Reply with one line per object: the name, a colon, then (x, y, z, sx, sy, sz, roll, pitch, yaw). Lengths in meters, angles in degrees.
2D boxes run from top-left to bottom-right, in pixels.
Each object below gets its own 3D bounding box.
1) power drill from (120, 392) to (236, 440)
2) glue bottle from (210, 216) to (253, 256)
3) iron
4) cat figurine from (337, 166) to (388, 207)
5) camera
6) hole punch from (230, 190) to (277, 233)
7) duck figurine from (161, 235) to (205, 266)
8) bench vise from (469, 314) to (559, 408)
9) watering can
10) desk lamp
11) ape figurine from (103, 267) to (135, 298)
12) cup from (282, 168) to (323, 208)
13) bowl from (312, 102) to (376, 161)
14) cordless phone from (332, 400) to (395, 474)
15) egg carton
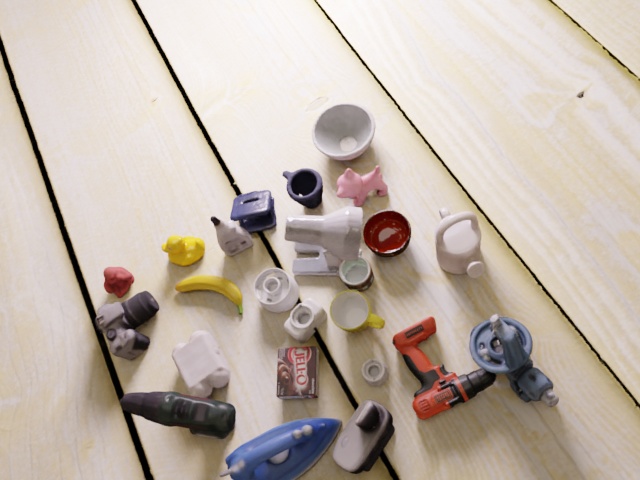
power drill: (-0.273, 0.368, 1.207, 0.229, 0.209, 0.075, 2, 67, 15)
glue bottle: (-0.224, -0.018, 1.385, 0.078, 0.173, 0.037, -25, 63, 2)
iron: (-0.081, 0.427, 1.171, 0.258, 0.142, 0.118, -31, 63, 0)
cat figurine: (0.095, -0.139, 1.389, 0.128, 0.118, 0.067, -27, 63, 2)
camera: (-0.461, 0.194, 1.392, 0.137, 0.101, 0.143, -35, 63, -2)
hole punch: (-0.171, -0.081, 1.446, 0.108, 0.091, 0.101, -12, 64, 9)
duck figurine: (-0.350, 0.016, 1.451, 0.104, 0.086, 0.077, -14, 64, 8)
bench vise: (0.382, 0.217, 1.103, 0.206, 0.220, 0.121, 30, 77, 24)
watering can: (0.302, 0.001, 1.233, 0.101, 0.194, 0.172, -43, 64, -7)
desk lamp: (0.012, 0.005, 1.293, 0.203, 0.214, 0.118, -2, 66, 14)
ape figurine: (-0.519, 0.096, 1.455, 0.077, 0.092, 0.076, -13, 64, 9)
cup: (-0.040, -0.125, 1.430, 0.117, 0.095, 0.092, 32, 78, 24)
bowl: (0.066, -0.267, 1.478, 0.167, 0.075, 0.167, -5, 66, 12)
cordless phone: (0.076, 0.382, 1.127, 0.094, 0.185, 0.148, 26, 75, 23)
egg carton: (-0.273, 0.287, 1.321, 0.107, 0.069, 0.150, -36, 63, -3)
